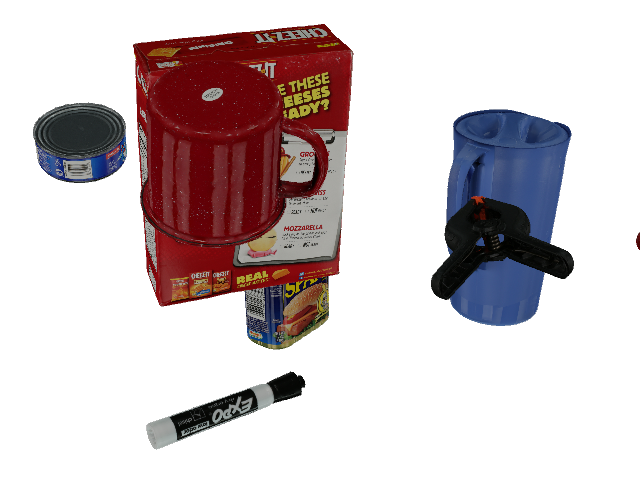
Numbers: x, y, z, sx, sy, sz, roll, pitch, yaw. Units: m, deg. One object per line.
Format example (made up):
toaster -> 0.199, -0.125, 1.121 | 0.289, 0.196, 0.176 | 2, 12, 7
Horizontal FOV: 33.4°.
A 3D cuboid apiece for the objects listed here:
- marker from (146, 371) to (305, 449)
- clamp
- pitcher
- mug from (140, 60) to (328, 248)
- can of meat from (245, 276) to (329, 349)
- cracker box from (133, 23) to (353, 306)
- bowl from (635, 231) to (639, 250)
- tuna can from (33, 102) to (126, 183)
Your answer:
marker -> -0.065, 0.119, 0.761 | 0.120, 0.020, 0.020 | -17, 8, -26
clamp -> 0.164, 0.001, 0.964 | 0.120, 0.039, 0.171 | -2, 27, 11
pitcher -> 0.208, -0.022, 1.257 | 0.149, 0.243, 0.145 | -1, 25, -4
mug -> -0.053, -0.054, 0.652 | 0.117, 0.081, 0.093 | 9, 43, 4
can of meat -> -0.033, 0.053, 1.090 | 0.058, 0.084, 0.101 | 15, 28, 33
cracker box -> -0.065, -0.062, 0.881 | 0.164, 0.214, 0.072 | -10, 34, -18
bowl -> 0.410, 0.027, 1.109 | 0.162, 0.055, 0.162 | -3, 22, 1
tuna can -> -0.227, -0.093, 1.011 | 0.086, 0.034, 0.086 | 2, 42, -2
